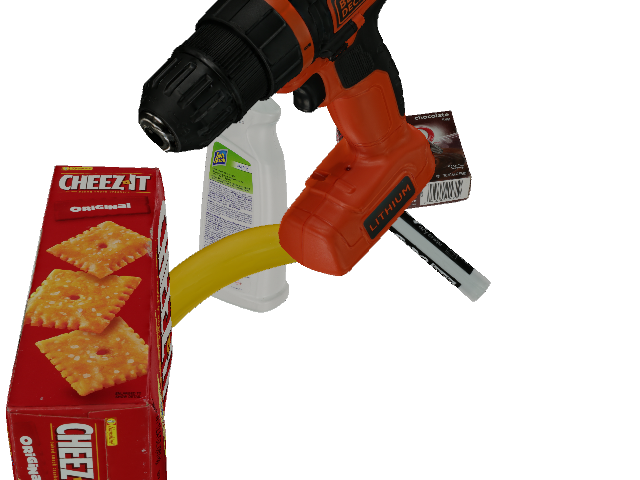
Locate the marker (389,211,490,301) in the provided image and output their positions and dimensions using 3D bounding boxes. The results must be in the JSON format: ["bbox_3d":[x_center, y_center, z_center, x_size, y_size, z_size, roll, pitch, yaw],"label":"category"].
[{"bbox_3d":[0.066,-0.003,0.739,0.121,0.020,0.020,40,-1,-1],"label":"marker"}]

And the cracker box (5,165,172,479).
[{"bbox_3d":[-0.118,0.080,0.588,0.072,0.164,0.213,0,33,-6],"label":"cracker box"}]

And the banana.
[{"bbox_3d":[-0.077,0.030,0.883,0.198,0.069,0.037,-22,33,10],"label":"banana"}]

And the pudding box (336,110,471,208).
[{"bbox_3d":[0.075,-0.073,0.989,0.113,0.090,0.039,-6,-40,-4],"label":"pudding box"}]

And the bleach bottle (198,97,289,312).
[{"bbox_3d":[-0.074,-0.056,1.120,0.103,0.251,0.068,18,27,23],"label":"bleach bottle"}]

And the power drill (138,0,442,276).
[{"bbox_3d":[-0.003,-0.066,0.554,0.057,0.184,0.187,30,-26,30],"label":"power drill"}]
